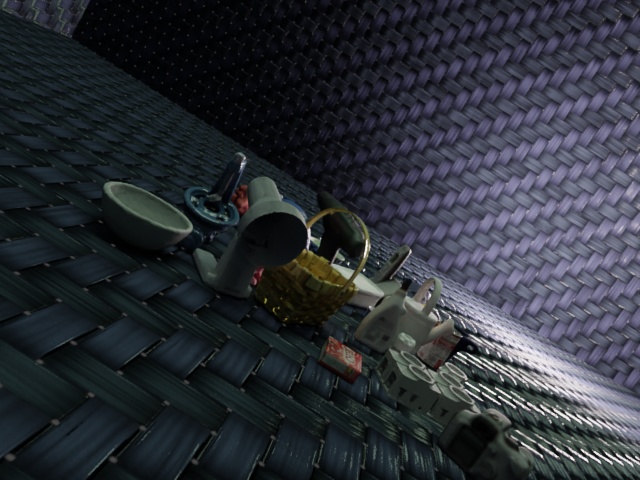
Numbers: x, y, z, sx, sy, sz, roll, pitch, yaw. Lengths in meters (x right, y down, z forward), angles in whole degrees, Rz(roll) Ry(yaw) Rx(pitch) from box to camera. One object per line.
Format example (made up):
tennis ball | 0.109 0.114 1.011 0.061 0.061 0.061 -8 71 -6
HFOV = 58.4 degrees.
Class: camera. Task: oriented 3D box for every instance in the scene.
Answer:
camera | 0.296 0.345 0.967 0.142 0.101 0.137 38 11 32

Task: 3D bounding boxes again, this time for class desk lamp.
desk lamp | -0.128 -0.003 1.039 0.118 0.213 0.202 26 12 -32

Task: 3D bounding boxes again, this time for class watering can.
watering can | 0.226 0.174 1.318 0.173 0.194 0.100 26 11 -31

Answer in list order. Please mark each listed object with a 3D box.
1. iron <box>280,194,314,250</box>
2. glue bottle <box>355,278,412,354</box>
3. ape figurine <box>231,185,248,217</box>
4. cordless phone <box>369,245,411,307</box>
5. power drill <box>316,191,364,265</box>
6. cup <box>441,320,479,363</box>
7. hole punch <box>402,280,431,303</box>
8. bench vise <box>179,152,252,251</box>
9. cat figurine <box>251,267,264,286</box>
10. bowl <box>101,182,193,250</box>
iron | -0.109 -0.053 1.559 0.119 0.141 0.257 22 14 -44
glue bottle | 0.149 0.156 1.231 0.078 0.173 0.037 30 10 -12
ape figurine | -0.230 -0.117 1.644 0.076 0.092 0.077 28 10 -21
cordless phone | 0.205 0.102 1.634 0.094 0.185 0.147 29 10 -20
power drill | 0.013 0.005 1.451 0.076 0.208 0.228 23 14 -44
cup | 0.335 0.273 1.463 0.117 0.095 0.092 36 10 20
hole punch | 0.287 0.186 1.752 0.109 0.091 0.101 31 10 -7
bench vise | -0.220 -0.095 1.190 0.122 0.219 0.207 28 11 -25
cat figurine | -0.123 0.028 1.183 0.127 0.117 0.067 35 10 17
bowl | -0.314 -0.031 1.007 0.167 0.074 0.167 31 10 -6
